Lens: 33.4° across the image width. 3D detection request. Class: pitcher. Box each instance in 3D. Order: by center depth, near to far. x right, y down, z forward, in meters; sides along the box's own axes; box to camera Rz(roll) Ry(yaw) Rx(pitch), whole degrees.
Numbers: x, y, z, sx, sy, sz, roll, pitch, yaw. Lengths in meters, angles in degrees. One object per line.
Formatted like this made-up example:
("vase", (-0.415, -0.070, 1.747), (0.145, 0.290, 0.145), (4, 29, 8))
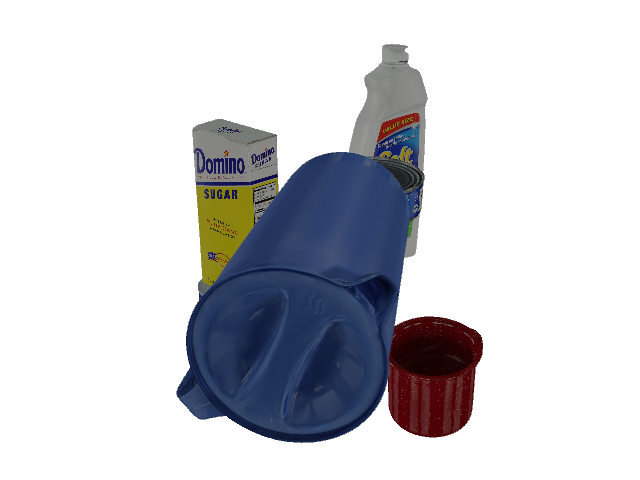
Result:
("pitcher", (-0.009, 0.031, 0.785), (0.149, 0.145, 0.242), (9, 27, 8))

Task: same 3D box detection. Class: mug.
("mug", (0.114, 0.127, 1.024), (0.093, 0.081, 0.117), (27, 43, 36))

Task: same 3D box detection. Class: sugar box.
("sugar box", (-0.086, -0.029, 1.097), (0.048, 0.176, 0.093), (-24, 30, -38))

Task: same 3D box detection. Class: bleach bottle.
("bleach bottle", (0.073, -0.104, 1.261), (0.102, 0.251, 0.068), (-4, 19, -19))

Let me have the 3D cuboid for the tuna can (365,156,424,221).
("tuna can", (0.048, -0.044, 0.943), (0.086, 0.034, 0.086), (1, 26, -1))

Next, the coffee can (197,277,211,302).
("coffee can", (-0.107, 0.122, 1.381), (0.103, 0.140, 0.103), (2, 19, -1))
